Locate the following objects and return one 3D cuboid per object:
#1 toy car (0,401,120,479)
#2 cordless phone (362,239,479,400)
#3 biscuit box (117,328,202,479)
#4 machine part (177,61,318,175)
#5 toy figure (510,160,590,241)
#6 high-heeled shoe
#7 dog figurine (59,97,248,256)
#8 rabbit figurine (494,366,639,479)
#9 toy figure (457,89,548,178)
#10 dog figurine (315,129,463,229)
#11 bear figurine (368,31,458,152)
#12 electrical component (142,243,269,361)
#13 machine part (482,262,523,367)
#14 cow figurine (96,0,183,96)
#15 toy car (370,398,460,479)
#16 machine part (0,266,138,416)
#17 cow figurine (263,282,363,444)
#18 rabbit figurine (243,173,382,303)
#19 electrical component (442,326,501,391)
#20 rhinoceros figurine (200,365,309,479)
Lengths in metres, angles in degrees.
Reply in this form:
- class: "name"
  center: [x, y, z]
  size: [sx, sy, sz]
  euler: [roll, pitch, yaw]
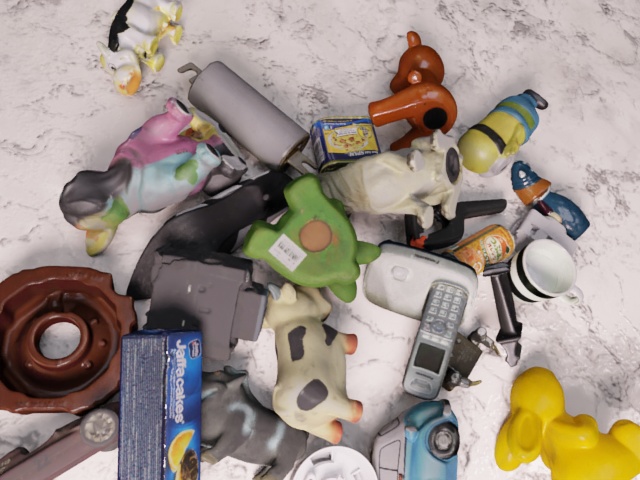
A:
- class: "toy car"
  center: [-0.288, 0.229, 0.544]
  size: [0.202, 0.089, 0.053]
  euler: [-28, 79, -22]
- class: "cordless phone"
  center: [0.117, 0.104, 0.709]
  size: [0.147, 0.088, 0.184]
  euler: [17, 78, 9]
- class: "biscuit box"
  center: [-0.162, 0.193, 0.548]
  size: [0.063, 0.059, 0.202]
  euler: [-5, 81, 23]
- class: "machine part"
  center: [-0.101, -0.174, 0.768]
  size: [0.243, 0.079, 0.079]
  euler: [40, 64, 4]
- class: "toy figure"
  center: [0.360, -0.063, 0.861]
  size: [0.058, 0.064, 0.154]
  euler: [-46, 79, 11]
- class: "high-heeled shoe"
  center: [-0.139, -0.011, 0.712]
  size: [0.249, 0.145, 0.086]
  euler: [-32, 97, 3]
- class: "dog figurine"
  center: [-0.219, -0.071, 0.686]
  size: [0.219, 0.191, 0.108]
  euler: [-34, 82, 10]
- class: "rabbit figurine"
  center: [0.306, 0.254, 0.702]
  size: [0.162, 0.121, 0.173]
  euler: [-20, 61, -12]
- class: "toy figure"
  center: [0.295, -0.176, 0.879]
  size: [0.089, 0.082, 0.180]
  euler: [33, 69, 18]
- class: "dog figurine"
  center: [0.086, -0.084, 0.750]
  size: [0.172, 0.191, 0.121]
  euler: [-17, 104, -49]
- class: "bear figurine"
  center: [0.143, -0.234, 0.852]
  size: [0.132, 0.120, 0.196]
  euler: [-26, 41, 17]
- class: "electrical component"
  center: [-0.129, 0.072, 0.621]
  size: [0.134, 0.058, 0.114]
  euler: [11, 103, 1]
- class: "machine part"
  center: [0.258, 0.099, 0.745]
  size: [0.084, 0.039, 0.138]
  euler: [-9, 88, -59]
- class: "cow figurine"
  center: [-0.271, -0.285, 0.771]
  size: [0.098, 0.068, 0.167]
  euler: [22, 61, 0]
- class: "toy car"
  center: [0.111, 0.267, 0.641]
  size: [0.103, 0.109, 0.161]
  euler: [6, 78, 11]
- class: "machine part"
  center: [-0.294, 0.114, 0.608]
  size: [0.179, 0.056, 0.179]
  euler: [5, 66, -12]
- class: "cow figurine"
  center: [-0.021, 0.130, 0.646]
  size: [0.127, 0.085, 0.195]
  euler: [23, 38, -21]
- class: "rabbit figurine"
  center: [-0.001, -0.002, 0.677]
  size: [0.159, 0.170, 0.121]
  euler: [32, 90, -6]
- class: "electrical component"
  center: [0.193, 0.154, 0.732]
  size: [0.078, 0.045, 0.102]
  euler: [45, 64, 4]
- class: "rhinoceros figurine"
  center: [-0.102, 0.203, 0.615]
  size: [0.190, 0.073, 0.112]
  euler: [30, 65, -2]
